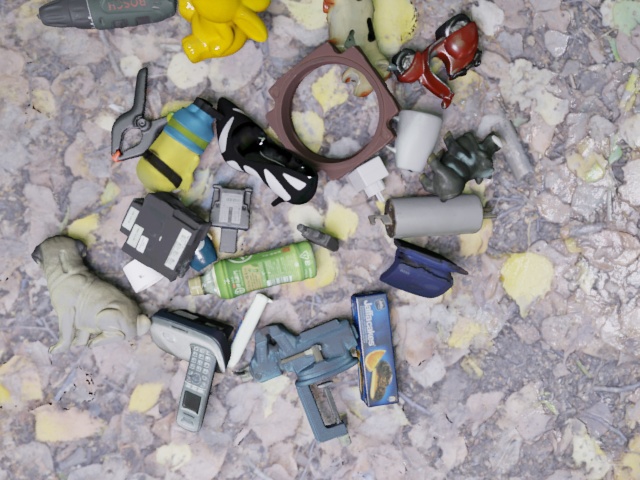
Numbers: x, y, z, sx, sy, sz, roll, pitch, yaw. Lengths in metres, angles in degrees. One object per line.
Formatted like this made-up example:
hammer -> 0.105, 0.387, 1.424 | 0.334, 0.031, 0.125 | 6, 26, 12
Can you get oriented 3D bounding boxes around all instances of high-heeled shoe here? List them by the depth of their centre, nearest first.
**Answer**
high-heeled shoe -> -0.095, -0.162, 0.910 | 0.086, 0.145, 0.248 | -29, 87, -36

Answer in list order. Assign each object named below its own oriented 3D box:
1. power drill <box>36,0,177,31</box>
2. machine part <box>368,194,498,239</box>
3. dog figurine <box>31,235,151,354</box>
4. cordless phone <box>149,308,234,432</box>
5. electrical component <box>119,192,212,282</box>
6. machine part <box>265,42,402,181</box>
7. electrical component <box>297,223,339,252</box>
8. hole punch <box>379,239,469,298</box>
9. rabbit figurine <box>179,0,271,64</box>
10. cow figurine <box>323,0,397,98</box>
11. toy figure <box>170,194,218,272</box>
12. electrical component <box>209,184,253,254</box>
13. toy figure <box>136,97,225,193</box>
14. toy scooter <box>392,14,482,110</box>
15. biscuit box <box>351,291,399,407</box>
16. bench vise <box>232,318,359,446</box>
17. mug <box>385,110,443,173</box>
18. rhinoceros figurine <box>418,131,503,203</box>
power drill -> -0.370, -0.468, 0.927 | 0.232, 0.086, 0.207 | -2, 85, -10
machine part -> 0.209, -0.045, 0.996 | 0.243, 0.079, 0.079 | -4, 89, -7
dog figurine -> -0.375, 0.077, 0.889 | 0.172, 0.121, 0.190 | -8, 88, -9
cordless phone -> -0.232, 0.219, 0.912 | 0.147, 0.088, 0.184 | 15, 93, 18
electrical component -> -0.263, -0.014, 0.891 | 0.134, 0.058, 0.115 | 33, 101, 8
machine part -> 0.023, -0.221, 0.934 | 0.201, 0.087, 0.201 | -34, 96, 19
electrical component -> -0.002, -0.003, 0.972 | 0.063, 0.094, 0.021 | 23, 84, 31
hole punch -> 0.177, 0.058, 0.974 | 0.142, 0.116, 0.092 | 23, 93, -6
rabbit figurine -> -0.167, -0.375, 0.906 | 0.162, 0.173, 0.122 | 6, 83, -4
cow figurine -> 0.071, -0.358, 0.986 | 0.127, 0.085, 0.194 | -4, 88, -2
toy figure -> -0.238, -0.020, 0.945 | 0.064, 0.058, 0.154 | -34, 92, -44
electrical component -> -0.162, -0.037, 0.959 | 0.075, 0.048, 0.119 | 9, 85, -7
toy figure -> -0.244, -0.162, 0.923 | 0.089, 0.082, 0.180 | 28, 101, -44
toy scooter -> 0.236, -0.327, 1.010 | 0.184, 0.075, 0.135 | -35, 93, -4
biscuit box -> 0.098, 0.196, 0.981 | 0.063, 0.059, 0.202 | -6, 89, -8
bench vise -> -0.020, 0.249, 0.934 | 0.224, 0.129, 0.240 | -21, 84, -9
mug -> 0.164, -0.181, 0.994 | 0.109, 0.081, 0.107 | 9, 96, -10
rhinoceros figurine -> 0.265, -0.144, 0.988 | 0.112, 0.073, 0.190 | 37, 56, 19
